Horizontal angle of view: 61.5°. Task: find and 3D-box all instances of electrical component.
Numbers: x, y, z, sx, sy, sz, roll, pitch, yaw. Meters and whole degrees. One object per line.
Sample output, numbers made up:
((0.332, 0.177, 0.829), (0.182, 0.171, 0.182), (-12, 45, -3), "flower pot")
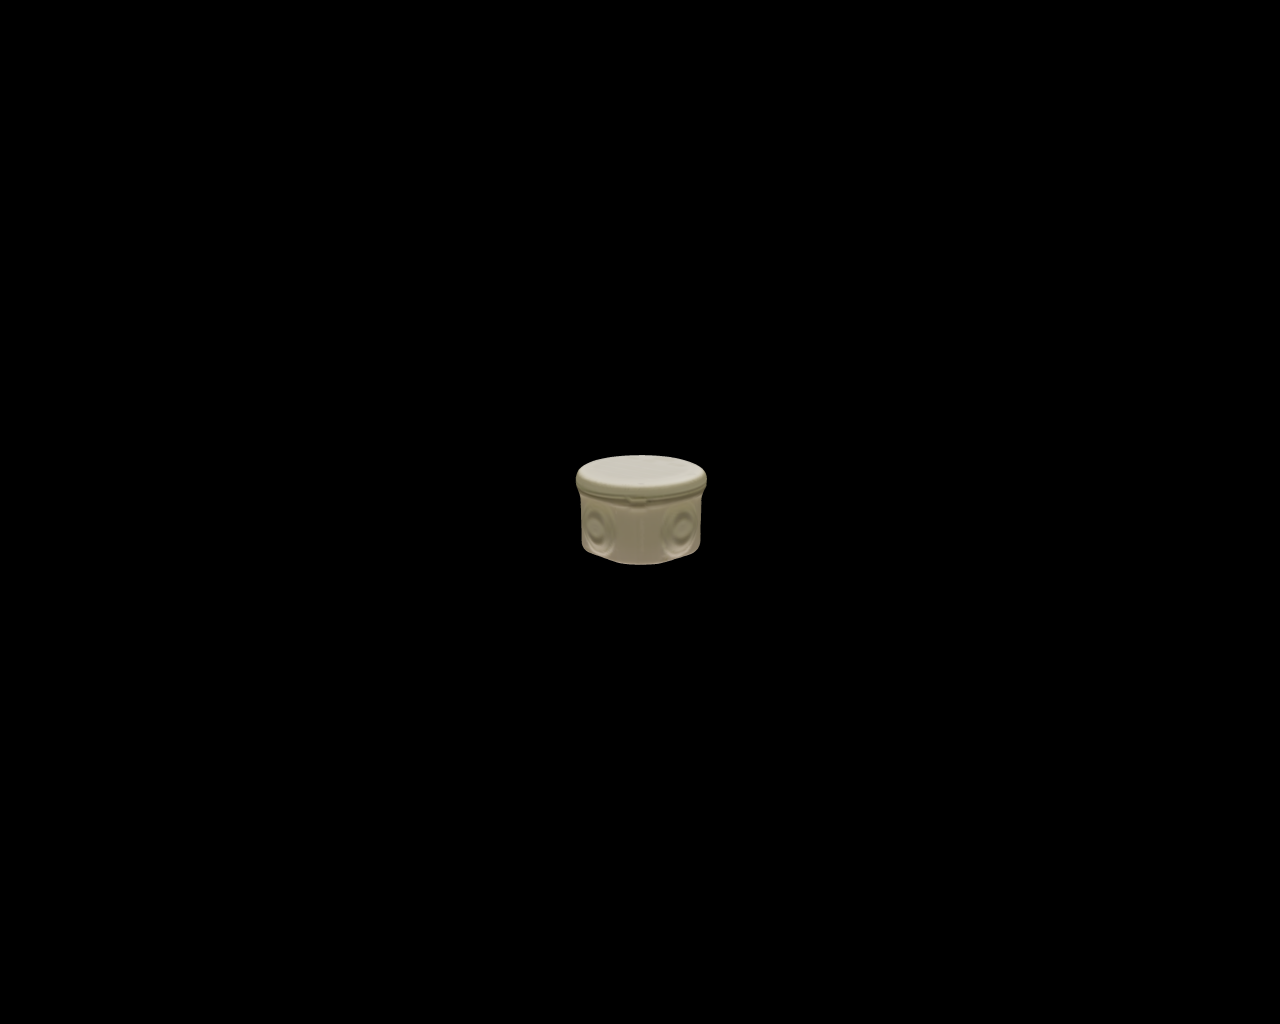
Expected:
((0.001, -0.003, 0.650), (0.080, 0.051, 0.080), (0, 17, 0), "electrical component")
